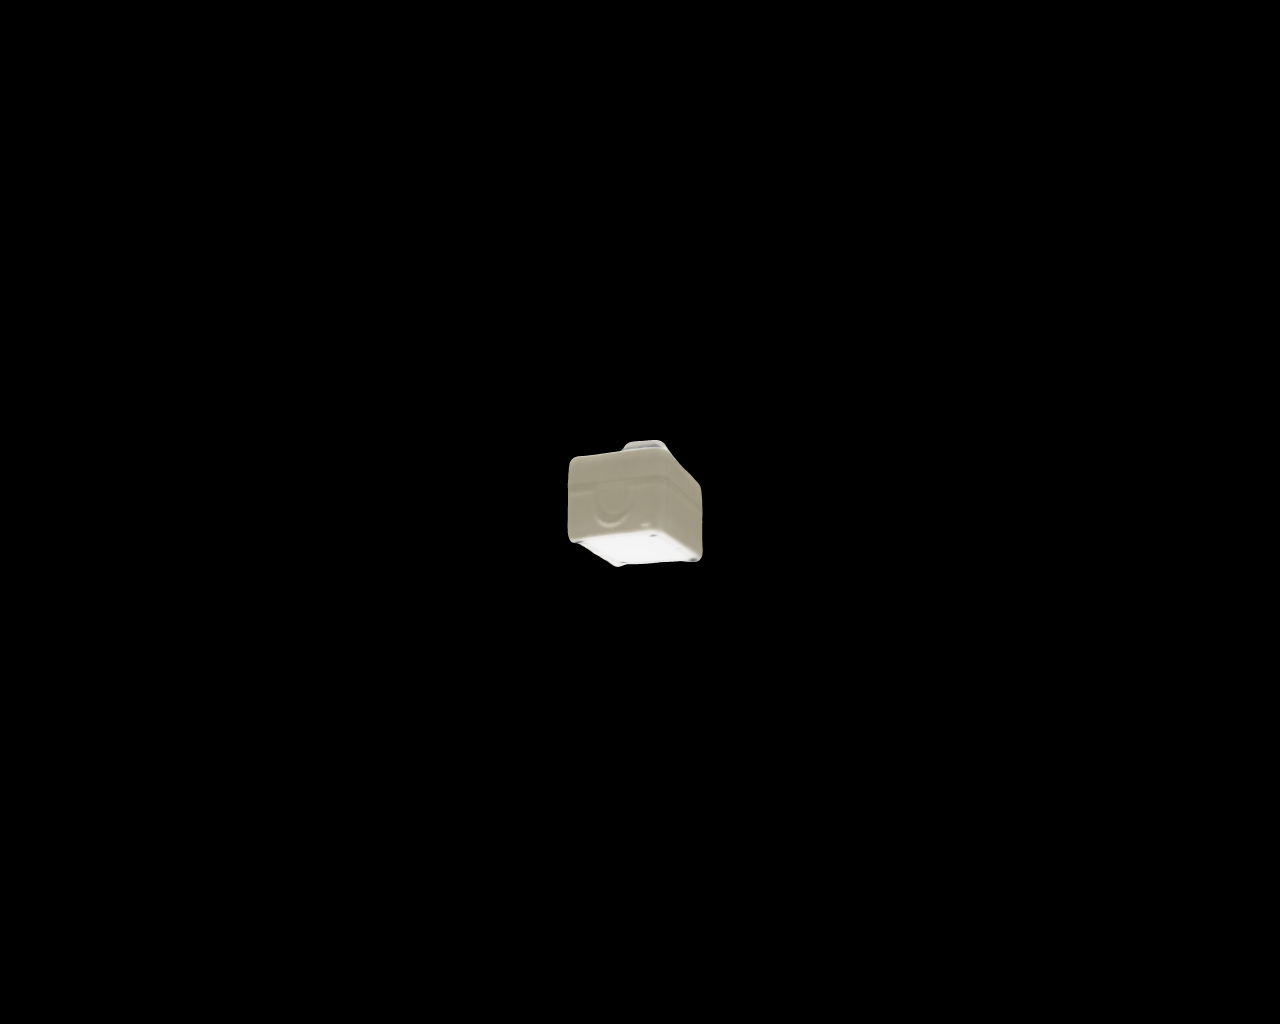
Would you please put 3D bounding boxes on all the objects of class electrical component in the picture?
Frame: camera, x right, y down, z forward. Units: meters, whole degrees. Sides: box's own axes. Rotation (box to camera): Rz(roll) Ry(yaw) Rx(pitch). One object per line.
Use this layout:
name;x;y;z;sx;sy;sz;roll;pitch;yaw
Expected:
electrical component;0.001;-0.003;0.650;0.062;0.061;0.096;-6;-17;19
